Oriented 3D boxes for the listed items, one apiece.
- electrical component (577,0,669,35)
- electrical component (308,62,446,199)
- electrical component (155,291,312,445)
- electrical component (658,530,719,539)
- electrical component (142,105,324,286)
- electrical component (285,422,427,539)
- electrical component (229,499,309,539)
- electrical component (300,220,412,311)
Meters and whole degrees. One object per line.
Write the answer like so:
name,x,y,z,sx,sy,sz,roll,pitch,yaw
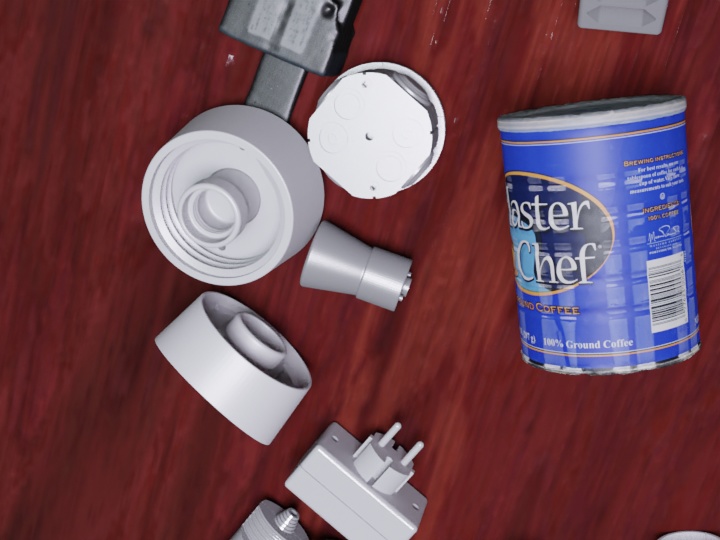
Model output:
electrical component,0.150,-0.186,0.588,0.047,0.083,0.075,8,66,11
electrical component,0.010,-0.083,0.647,0.080,0.051,0.080,3,105,10
electrical component,-0.081,0.062,0.679,0.099,0.099,0.064,42,101,1
electrical component,0.210,0.210,0.673,0.043,0.043,0.081,-5,101,13
electrical component,-0.082,-0.042,0.664,0.108,0.060,0.108,6,112,14
electrical component,0.010,0.132,0.698,0.083,0.047,0.075,40,107,1
electrical component,-0.068,0.192,0.730,0.043,0.043,0.081,39,107,2
electrical component,0.000,0.000,0.675,0.065,0.044,0.044,20,106,2
